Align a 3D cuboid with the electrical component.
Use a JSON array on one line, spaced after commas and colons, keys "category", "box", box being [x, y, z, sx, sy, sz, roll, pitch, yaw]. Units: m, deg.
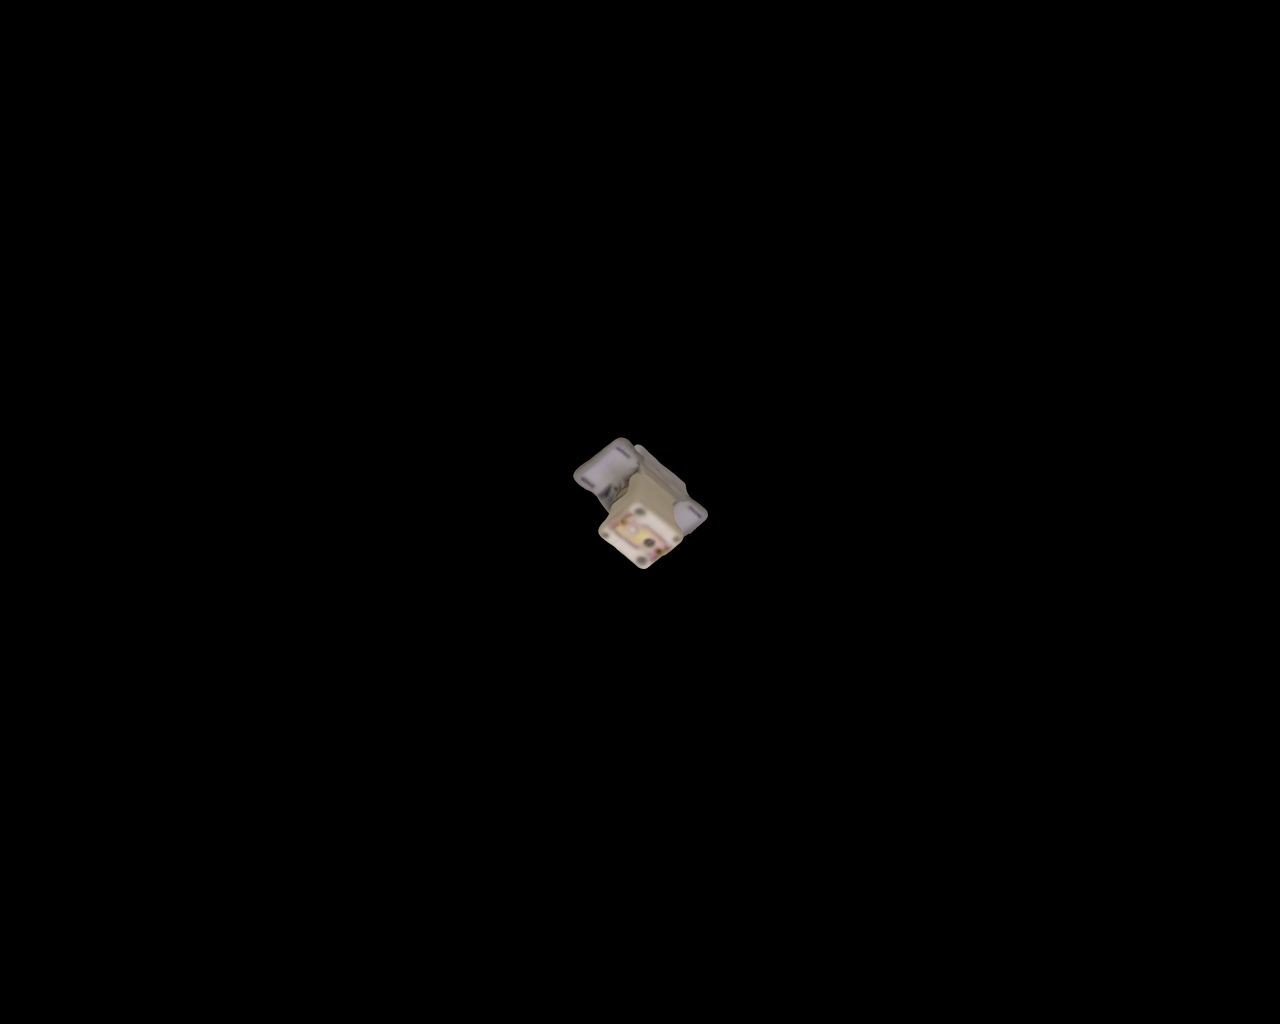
[{"category": "electrical component", "box": [0.001, -0.003, 0.650, 0.042, 0.064, 0.081, -39, -62, 25]}]
